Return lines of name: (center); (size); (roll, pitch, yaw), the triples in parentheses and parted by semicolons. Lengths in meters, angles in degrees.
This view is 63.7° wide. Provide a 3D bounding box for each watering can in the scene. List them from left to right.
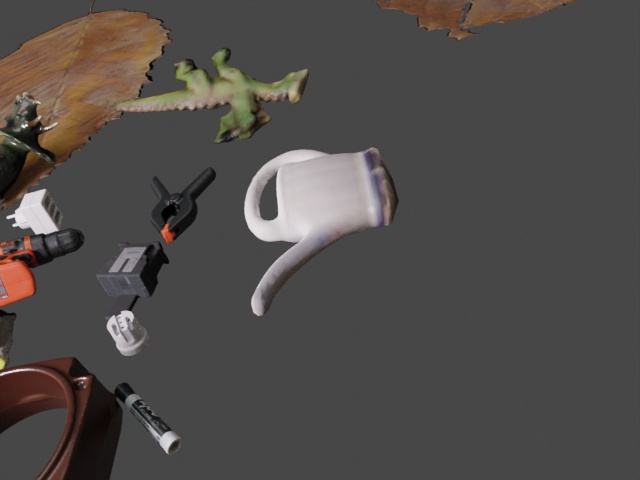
watering can: (0.002, -0.037, 0.732); (0.224, 0.101, 0.356); (-10, 39, 3)

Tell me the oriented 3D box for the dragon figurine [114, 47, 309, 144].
dragon figurine: (-0.217, -0.290, 1.100); (0.412, 0.119, 0.247); (-24, 49, -11)
